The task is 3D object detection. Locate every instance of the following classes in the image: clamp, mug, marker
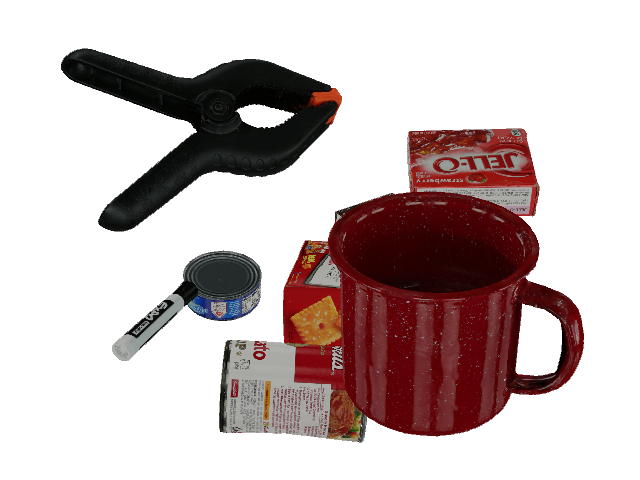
[{"bbox_3d":[-0.074,-0.080,0.659,0.171,0.120,0.039,-18,-12,-24],"label":"clamp"},{"bbox_3d":[0.061,0.037,0.486,0.117,0.081,0.093,12,33,22],"label":"mug"},{"bbox_3d":[-0.145,0.069,0.956,0.020,0.020,0.121,0,25,27],"label":"marker"}]

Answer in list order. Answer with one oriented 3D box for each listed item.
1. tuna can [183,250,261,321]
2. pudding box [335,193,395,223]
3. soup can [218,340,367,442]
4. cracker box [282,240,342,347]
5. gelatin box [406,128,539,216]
[{"bbox_3d":[-0.108,0.050,1.175,0.086,0.034,0.086,2,36,-2],"label":"tuna can"},{"bbox_3d":[0.090,-0.024,1.530,0.113,0.039,0.090,-21,36,-31],"label":"pudding box"},{"bbox_3d":[-0.019,0.107,0.763,0.102,0.068,0.068,4,0,-1],"label":"soup can"},{"bbox_3d":[0.077,0.057,1.093,0.214,0.072,0.164,3,16,6],"label":"cracker box"},{"bbox_3d":[0.108,-0.050,0.770,0.089,0.030,0.073,-1,38,3],"label":"gelatin box"}]
